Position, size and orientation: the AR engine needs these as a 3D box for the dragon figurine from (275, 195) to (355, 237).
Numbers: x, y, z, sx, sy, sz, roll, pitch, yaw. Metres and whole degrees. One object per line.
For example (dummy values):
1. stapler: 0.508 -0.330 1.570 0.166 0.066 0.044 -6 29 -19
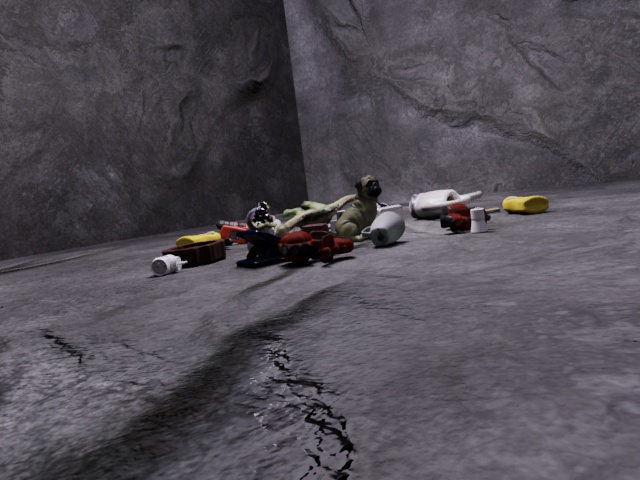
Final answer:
1. dragon figurine: 0.006 -0.094 1.860 0.412 0.121 0.243 -26 9 -13

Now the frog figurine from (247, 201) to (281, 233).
1. frog figurine: -0.207 -0.051 1.935 0.139 0.124 0.156 38 -18 20

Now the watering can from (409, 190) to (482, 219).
1. watering can: 0.488 -0.146 2.013 0.223 0.103 0.350 -4 7 37
